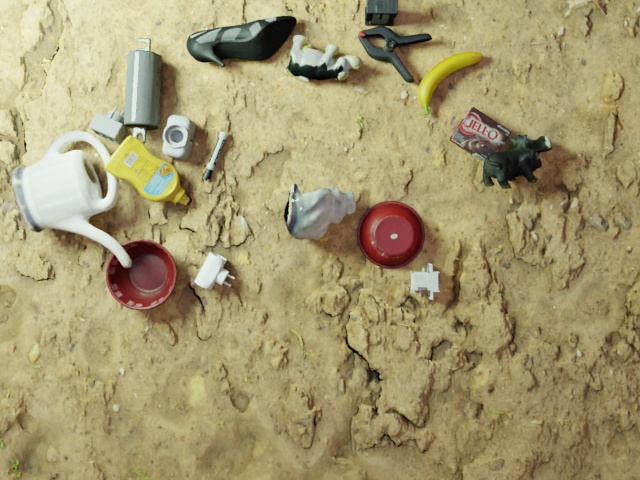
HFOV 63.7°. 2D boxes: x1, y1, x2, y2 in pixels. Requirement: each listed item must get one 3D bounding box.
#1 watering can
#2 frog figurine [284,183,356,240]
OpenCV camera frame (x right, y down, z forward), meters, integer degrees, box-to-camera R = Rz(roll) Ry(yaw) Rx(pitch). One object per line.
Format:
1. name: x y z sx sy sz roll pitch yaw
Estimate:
1. watering can: -0.553 -0.077 1.151 0.224 0.103 0.351 -18 78 -2
2. frog figurine: 0.004 -0.059 1.166 0.159 0.125 0.134 6 123 -9
